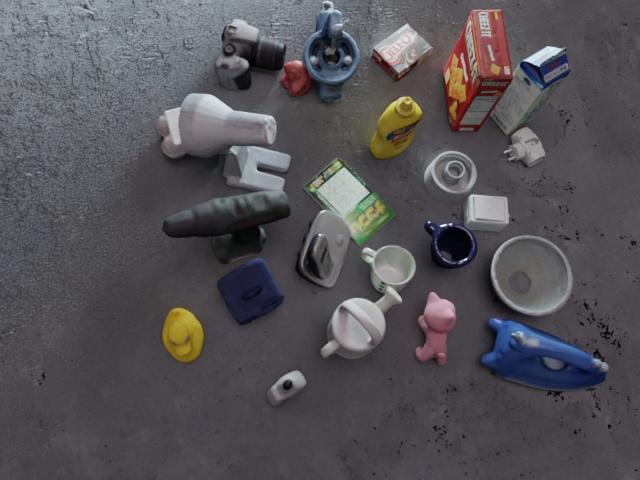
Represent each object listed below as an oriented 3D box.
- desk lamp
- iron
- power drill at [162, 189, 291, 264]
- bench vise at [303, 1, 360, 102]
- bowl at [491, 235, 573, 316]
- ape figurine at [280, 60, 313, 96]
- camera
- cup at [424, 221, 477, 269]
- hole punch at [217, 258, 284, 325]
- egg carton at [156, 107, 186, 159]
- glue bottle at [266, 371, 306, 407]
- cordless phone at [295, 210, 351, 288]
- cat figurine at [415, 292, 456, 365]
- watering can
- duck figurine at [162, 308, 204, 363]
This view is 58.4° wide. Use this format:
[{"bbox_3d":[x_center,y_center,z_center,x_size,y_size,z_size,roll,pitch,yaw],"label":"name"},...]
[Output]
[{"bbox_3d":[-0.163,-0.193,1.137,0.203,0.213,0.118,12,72,0],"label":"desk lamp"},{"bbox_3d":[0.450,0.223,1.088,0.258,0.141,0.119,16,72,1],"label":"iron"},{"bbox_3d":[-0.169,-0.024,1.086,0.230,0.208,0.075,-19,74,-10],"label":"power drill"},{"bbox_3d":[0.012,-0.433,1.223,0.121,0.220,0.207,-19,75,-10],"label":"bench vise"},{"bbox_3d":[0.419,0.079,1.167,0.167,0.075,0.167,1,72,-4],"label":"bowl"},{"bbox_3d":[-0.051,-0.364,1.264,0.076,0.092,0.078,6,72,-2],"label":"ape figurine"},{"bbox_3d":[-0.150,-0.412,1.267,0.137,0.101,0.143,12,72,0],"label":"camera"},{"bbox_3d":[0.251,0.014,1.165,0.117,0.095,0.092,40,74,9],"label":"cup"},{"bbox_3d":[-0.132,0.101,1.111,0.109,0.091,0.101,-30,77,-12],"label":"hole punch"},{"bbox_3d":[-0.267,-0.233,1.218,0.150,0.069,0.107,-17,74,-9],"label":"egg carton"},{"bbox_3d":[-0.059,0.263,1.021,0.078,0.173,0.037,-35,78,-13],"label":"glue bottle"},{"bbox_3d":[0.010,0.004,1.103,0.094,0.185,0.148,16,72,1],"label":"cordless phone"},{"bbox_3d":[0.229,0.170,1.101,0.067,0.118,0.128,5,72,-2],"label":"cat figurine"},{"bbox_3d":[0.073,0.152,1.055,0.101,0.194,0.173,29,73,5],"label":"watering can"},{"bbox_3d":[-0.263,0.176,1.080,0.077,0.086,0.104,-16,74,-9],"label":"duck figurine"}]
